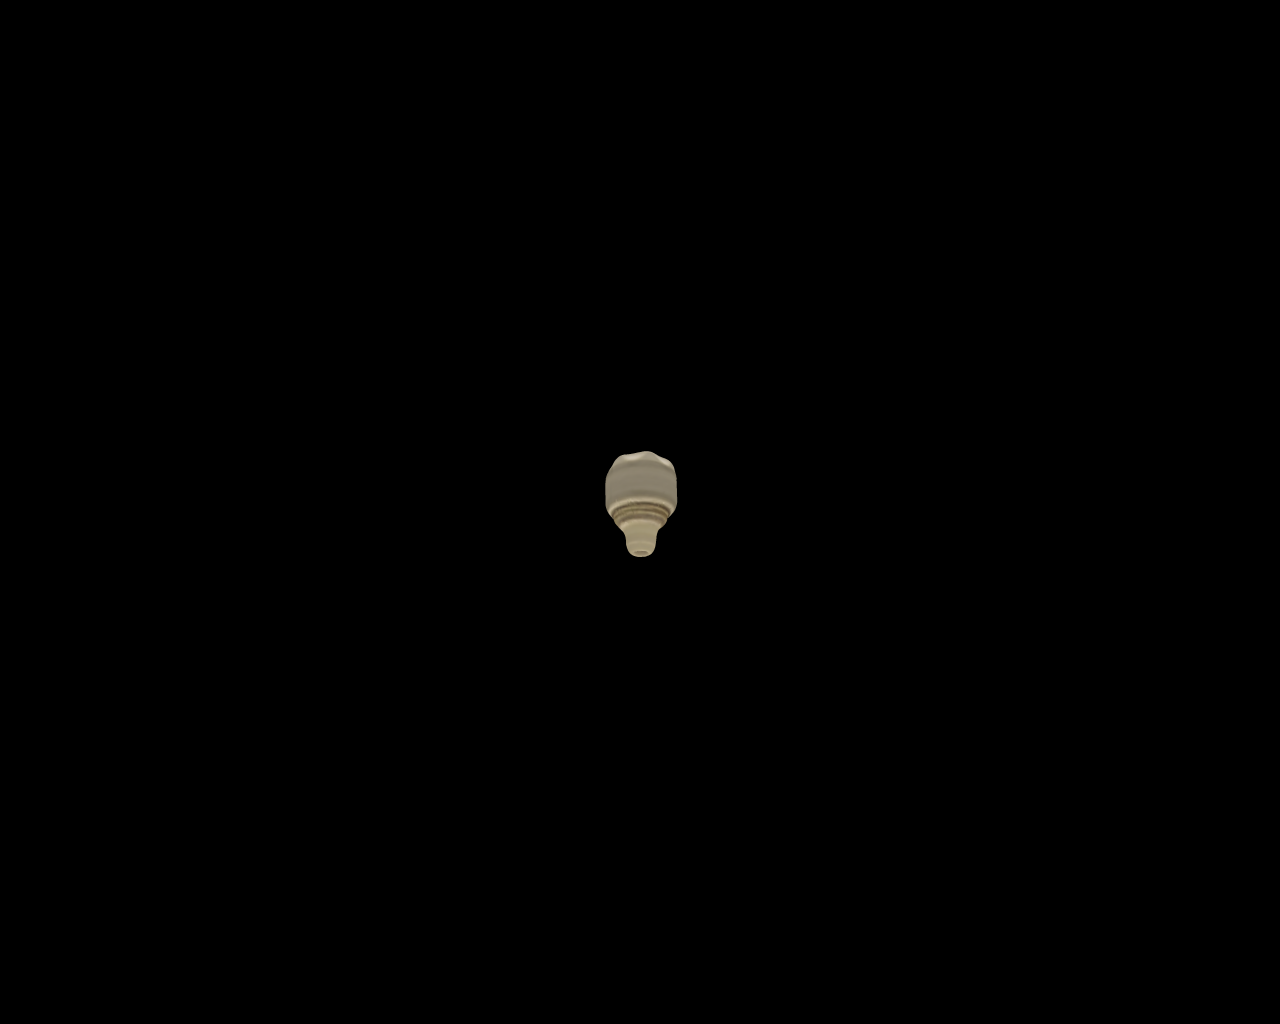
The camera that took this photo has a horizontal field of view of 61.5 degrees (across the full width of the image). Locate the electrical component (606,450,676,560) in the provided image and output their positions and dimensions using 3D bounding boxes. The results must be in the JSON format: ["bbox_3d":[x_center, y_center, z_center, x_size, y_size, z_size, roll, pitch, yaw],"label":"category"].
[{"bbox_3d":[0.001,-0.003,0.650,0.043,0.062,0.043,0,-24,0],"label":"electrical component"}]
